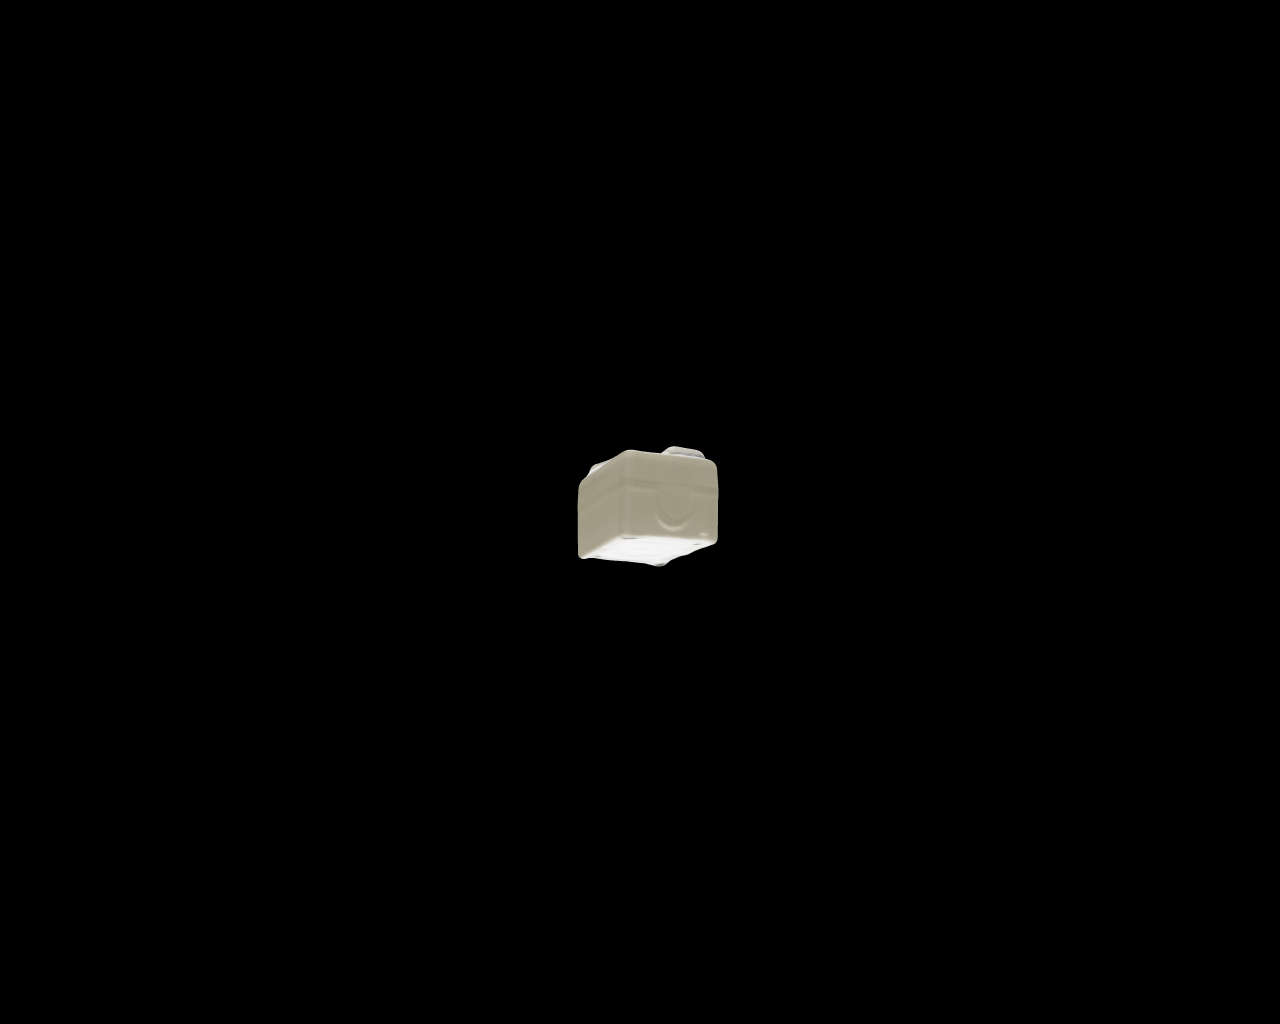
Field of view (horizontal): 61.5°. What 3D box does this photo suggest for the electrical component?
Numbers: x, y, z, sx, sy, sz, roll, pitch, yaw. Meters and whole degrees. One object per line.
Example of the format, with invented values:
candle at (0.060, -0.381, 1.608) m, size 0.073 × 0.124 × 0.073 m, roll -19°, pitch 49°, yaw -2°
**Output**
electrical component at (0.001, -0.003, 0.650) m, size 0.062 × 0.061 × 0.096 m, roll 6°, pitch -15°, yaw -23°
